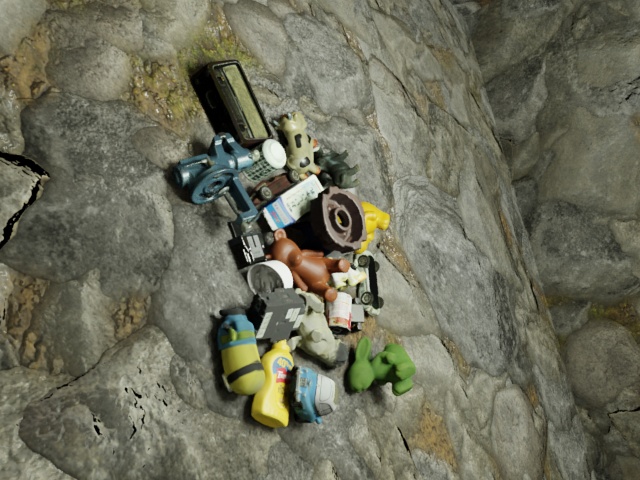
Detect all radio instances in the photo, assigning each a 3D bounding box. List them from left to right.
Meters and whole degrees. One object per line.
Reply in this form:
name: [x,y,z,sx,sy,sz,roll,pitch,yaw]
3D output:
radio: [-0.223,-0.339,1.369,0.131,0.073,0.229,-28,93,-54]

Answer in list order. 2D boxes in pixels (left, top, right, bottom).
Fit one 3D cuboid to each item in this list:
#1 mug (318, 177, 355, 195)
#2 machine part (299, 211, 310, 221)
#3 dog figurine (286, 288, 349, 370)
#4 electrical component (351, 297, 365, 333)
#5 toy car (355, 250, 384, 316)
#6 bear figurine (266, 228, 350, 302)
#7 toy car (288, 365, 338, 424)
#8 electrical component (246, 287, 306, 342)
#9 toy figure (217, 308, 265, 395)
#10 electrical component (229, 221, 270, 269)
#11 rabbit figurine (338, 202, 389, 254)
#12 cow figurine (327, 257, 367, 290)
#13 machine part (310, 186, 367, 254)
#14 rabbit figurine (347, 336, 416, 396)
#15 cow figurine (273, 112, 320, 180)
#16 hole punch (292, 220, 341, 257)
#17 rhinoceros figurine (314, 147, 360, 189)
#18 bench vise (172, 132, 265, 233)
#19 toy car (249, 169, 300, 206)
mug: [0.034,-0.145,1.588,0.109,0.080,0.107,45,41,11]
machine part: [0.000,-0.070,1.501,0.139,0.084,0.039,-11,80,-63]
dog figurine: [-0.004,0.222,1.333,0.190,0.121,0.172,40,45,-52]
electrical component: [0.092,0.211,1.491,0.078,0.045,0.102,-1,66,-22]
toy car: [0.144,0.126,1.591,0.073,0.056,0.202,27,52,-49]
bear figurine: [-0.040,0.059,1.337,0.195,0.132,0.120,39,72,-42]
toy car: [-0.011,0.340,1.195,0.161,0.103,0.109,80,12,-53]
electrical component: [-0.097,0.167,1.196,0.134,0.114,0.058,2,34,-43]
toy figure: [-0.166,0.230,1.112,0.082,0.089,0.180,7,67,-42]
electrical component: [-0.172,0.005,1.266,0.075,0.048,0.119,-7,78,-54]
rabbit figurine: [0.117,-0.038,1.593,0.162,0.122,0.173,44,42,-22]
cow figurine: [0.061,0.090,1.500,0.167,0.068,0.098,-7,71,-54]
machine part: [0.048,-0.049,1.376,0.179,0.056,0.179,23,56,-40]
rabbit figurine: [0.145,0.332,1.412,0.170,0.121,0.159,-14,51,-14]
cow figurine: [-0.069,-0.277,1.528,0.127,0.085,0.195,23,55,-50]
hole punch: [-0.003,-0.004,1.434,0.142,0.116,0.092,17,66,-46]
rhinoceros figurine: [0.040,-0.210,1.569,0.190,0.112,0.073,52,-22,42]
bench vise: [-0.204,-0.123,1.219,0.223,0.129,0.241,-18,68,-46]
toy car: [-0.129,-0.128,1.360,0.202,0.089,0.053,-39,102,-52]
